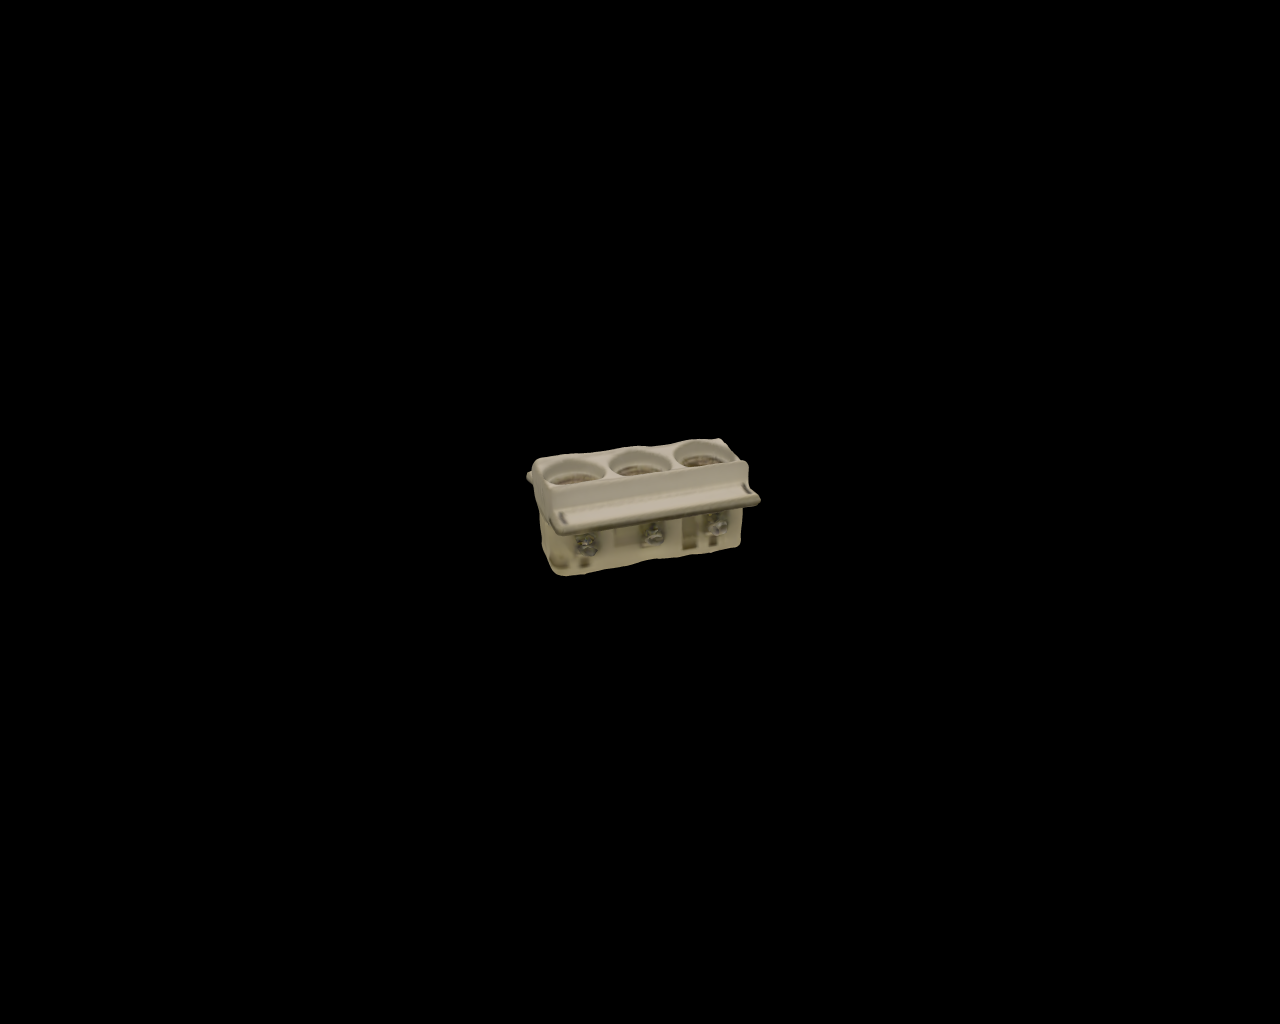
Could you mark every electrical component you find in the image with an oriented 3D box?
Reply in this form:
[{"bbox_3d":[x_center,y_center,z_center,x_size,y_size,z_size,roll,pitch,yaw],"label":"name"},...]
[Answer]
[{"bbox_3d":[0.001,-0.003,0.650,0.121,0.063,0.079,-8,28,-16],"label":"electrical component"}]
